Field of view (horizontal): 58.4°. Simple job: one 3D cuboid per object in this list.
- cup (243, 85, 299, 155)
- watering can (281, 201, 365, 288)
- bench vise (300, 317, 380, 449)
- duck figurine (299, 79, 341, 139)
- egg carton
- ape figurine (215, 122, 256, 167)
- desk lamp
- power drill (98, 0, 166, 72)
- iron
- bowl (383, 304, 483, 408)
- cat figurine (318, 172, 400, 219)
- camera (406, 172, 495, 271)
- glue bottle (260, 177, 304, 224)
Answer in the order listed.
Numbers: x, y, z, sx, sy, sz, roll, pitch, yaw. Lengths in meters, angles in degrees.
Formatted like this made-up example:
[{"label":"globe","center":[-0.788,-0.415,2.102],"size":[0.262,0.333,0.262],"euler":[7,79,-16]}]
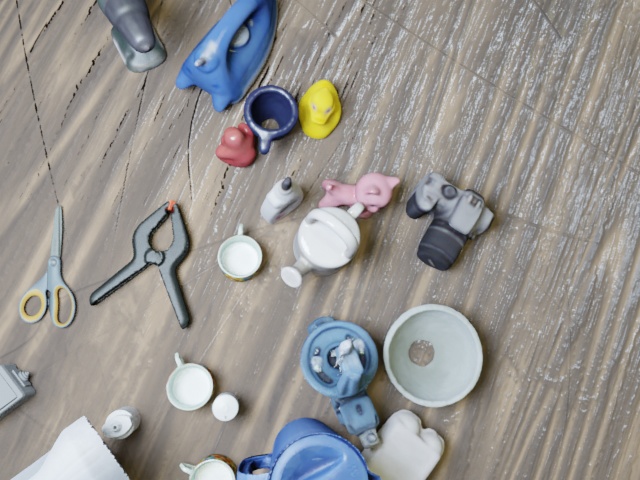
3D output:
[{"label":"cup","center":[-0.087,-0.194,0.986],"size":[0.092,0.095,0.118],"euler":[9,80,-5]},{"label":"watering can","center":[0.010,0.005,0.915],"size":[0.101,0.194,0.173],"euler":[22,79,-3]},{"label":"bench vise","center":[0.055,0.210,0.874],"size":[0.121,0.219,0.207],"euler":[-39,87,-11]},{"label":"duck figurine","center":[0.003,-0.240,1.009],"size":[0.077,0.086,0.104],"euler":[13,79,-5]},{"label":"egg carton","center":[0.126,0.359,0.935],"size":[0.107,0.069,0.150],"euler":[39,78,1]},{"label":"ape figurine","center":[-0.144,-0.166,0.976],"size":[0.078,0.092,0.076],"euler":[-28,85,-10]},{"label":"desk lamp","center":[-0.359,0.343,0.803],"size":[0.203,0.213,0.118],"euler":[-36,86,-11]},{"label":"power drill","center":[-0.311,-0.363,0.928],"size":[0.076,0.208,0.229],"euler":[-28,85,-10]},{"label":"iron","center":[-0.143,-0.358,0.982],"size":[0.118,0.141,0.258],"euler":[30,78,-1]},{"label":"bowl","center":[0.183,0.193,0.966],"size":[0.167,0.074,0.167],"euler":[1,81,-7]},{"label":"cat figurine","center":[0.067,-0.082,0.975],"size":[0.128,0.117,0.067],"euler":[5,80,-6]},{"label":"camera","center":[0.214,-0.027,0.993],"size":[0.143,0.100,0.137],"euler":[31,78,-1]},{"label":"glue bottle","center":[-0.059,-0.073,0.930],"size":[0.078,0.173,0.037],"euler":[-40,87,-11]}]
